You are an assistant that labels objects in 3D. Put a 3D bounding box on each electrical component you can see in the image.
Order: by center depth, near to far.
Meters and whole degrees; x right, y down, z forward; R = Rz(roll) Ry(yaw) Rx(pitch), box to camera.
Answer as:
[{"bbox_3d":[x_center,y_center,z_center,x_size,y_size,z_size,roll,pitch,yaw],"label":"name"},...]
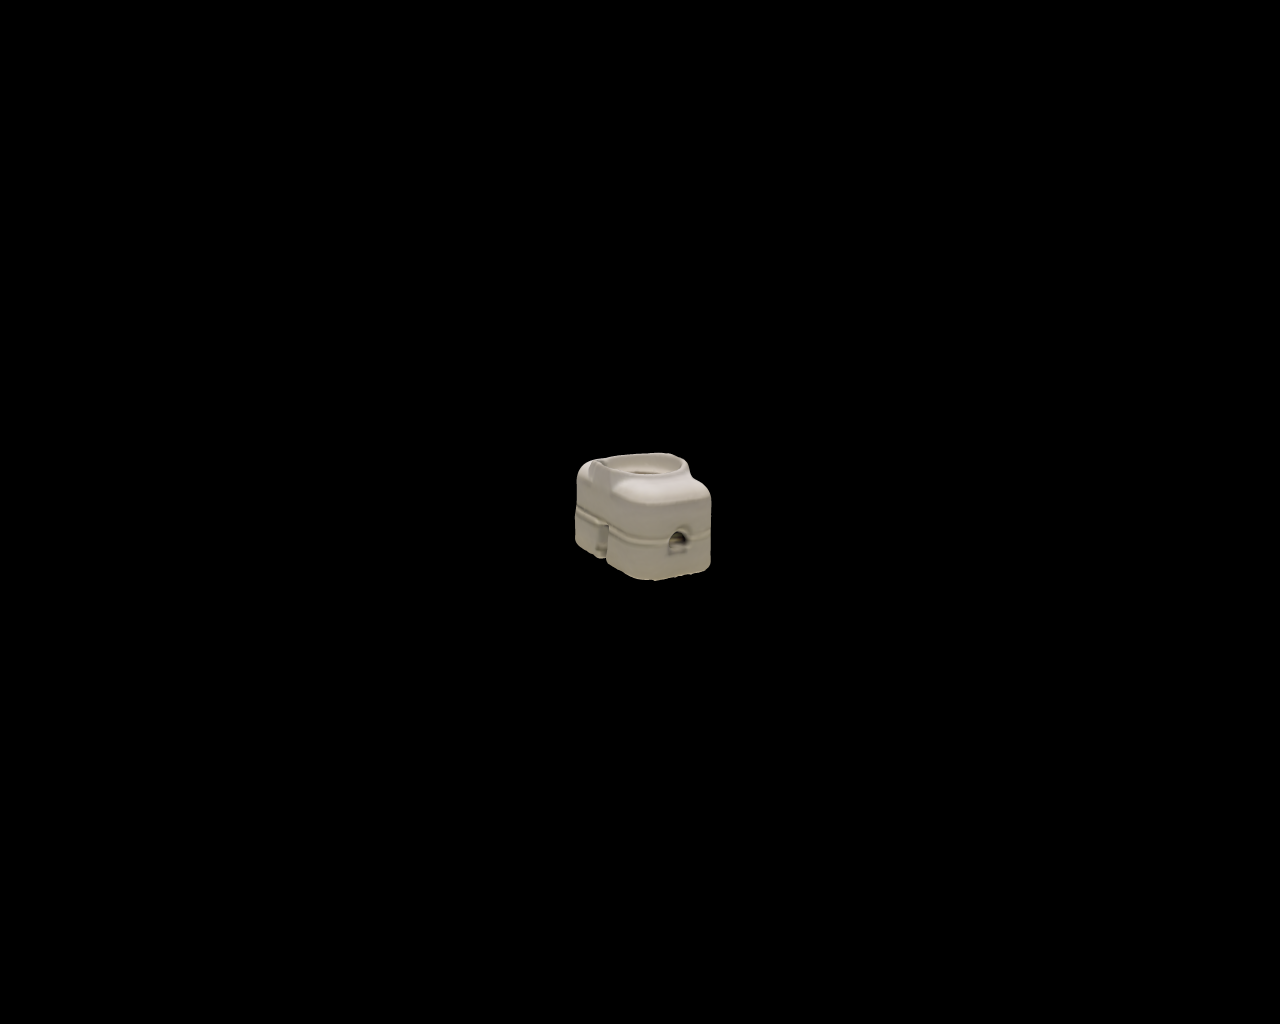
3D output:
[{"bbox_3d":[0.001,-0.003,0.650,0.054,0.059,0.095,-8,18,-26],"label":"electrical component"}]
